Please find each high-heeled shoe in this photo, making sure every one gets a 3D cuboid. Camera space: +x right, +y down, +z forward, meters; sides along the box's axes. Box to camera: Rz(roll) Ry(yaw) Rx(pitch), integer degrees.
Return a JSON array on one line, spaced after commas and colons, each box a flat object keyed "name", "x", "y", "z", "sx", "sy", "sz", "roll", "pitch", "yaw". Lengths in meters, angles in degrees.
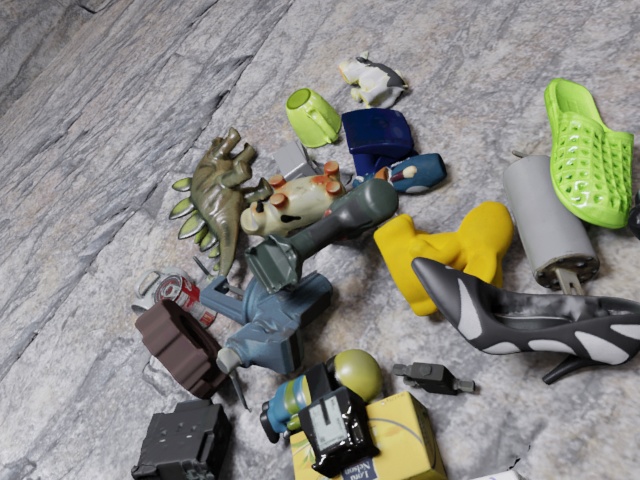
[{"name": "high-heeled shoe", "x": 0.232, "y": 0.063, "z": 0.586, "sx": 0.145, "sy": 0.248, "sz": 0.086, "roll": -49, "pitch": 8, "yaw": 25}]

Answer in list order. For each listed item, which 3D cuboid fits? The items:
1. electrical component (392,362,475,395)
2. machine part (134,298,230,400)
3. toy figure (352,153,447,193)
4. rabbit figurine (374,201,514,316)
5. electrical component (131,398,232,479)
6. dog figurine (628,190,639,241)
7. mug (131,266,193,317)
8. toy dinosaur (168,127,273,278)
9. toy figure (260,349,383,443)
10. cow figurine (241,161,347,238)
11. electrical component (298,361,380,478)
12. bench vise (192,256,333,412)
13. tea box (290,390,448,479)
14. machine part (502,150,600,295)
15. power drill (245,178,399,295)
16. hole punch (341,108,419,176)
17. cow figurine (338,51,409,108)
[{"name": "electrical component", "x": 0.141, "y": 0.170, "z": 0.663, "sx": 0.094, "sy": 0.063, "sz": 0.021, "roll": -1, "pitch": 58, "yaw": 33}, {"name": "machine part", "x": -0.205, "y": 0.164, "z": 0.832, "sx": 0.056, "sy": 0.179, "sz": 0.180, "roll": -44, "pitch": 44, "yaw": -5}, {"name": "toy figure", "x": 0.125, "y": -0.099, "z": 0.873, "sx": 0.155, "sy": 0.064, "sz": 0.058, "roll": -16, "pitch": 56, "yaw": 25}, {"name": "rabbit figurine", "x": 0.179, "y": 0.017, "z": 0.712, "sx": 0.173, "sy": 0.121, "sz": 0.162, "roll": -30, "pitch": 51, "yaw": 11}, {"name": "electrical component", "x": -0.194, "y": 0.291, "z": 0.778, "sx": 0.115, "sy": 0.058, "sz": 0.134, "roll": -11, "pitch": 28, "yaw": 7}, {"name": "dog figurine", "x": 0.451, "y": -0.023, "z": 0.564, "sx": 0.191, "sy": 0.108, "sz": 0.219, "roll": -29, "pitch": 44, "yaw": 15}, {"name": "mug", "x": -0.294, "y": 0.095, "z": 0.999, "sx": 0.081, "sy": 0.109, "sz": 0.107, "roll": -1, "pitch": 45, "yaw": 38}, {"name": "toy dinosaur", "x": -0.197, "y": -0.076, "z": 1.061, "sx": 0.198, "sy": 0.105, "sz": 0.472, "roll": -36, "pitch": 39, "yaw": 14}, {"name": "toy figure", "x": 0.001, "y": 0.209, "z": 0.714, "sx": 0.180, "sy": 0.089, "sz": 0.082, "roll": -25, "pitch": 51, "yaw": 15}, {"name": "cow figurine", "x": -0.045, "y": -0.053, "z": 0.934, "sx": 0.195, "sy": 0.127, "sz": 0.085, "roll": -15, "pitch": 50, "yaw": 8}, {"name": "electrical component", "x": 0.014, "y": 0.209, "z": 0.638, "sx": 0.075, "sy": 0.047, "sz": 0.119, "roll": -34, "pitch": 43, "yaw": 9}, {"name": "bench vise", "x": -0.105, "y": 0.109, "z": 0.816, "sx": 0.241, "sy": 0.128, "sz": 0.223, "roll": 18, "pitch": 50, "yaw": 35}, {"name": "tea box", "x": 0.055, "y": 0.263, "z": 0.652, "sx": 0.170, "sy": 0.068, "sz": 0.098, "roll": -27, "pitch": 46, "yaw": 14}, {"name": "machine part", "x": 0.294, "y": -0.026, "z": 0.694, "sx": 0.079, "sy": 0.079, "sz": 0.243, "roll": -21, "pitch": 48, "yaw": 21}, {"name": "power drill", "x": -0.002, "y": -0.002, "z": 0.773, "sx": 0.207, "sy": 0.086, "sz": 0.232, "roll": -25, "pitch": -2, "yaw": -33}, {"name": "hole punch", "x": 0.100, "y": -0.175, "z": 0.931, "sx": 0.116, "sy": 0.092, "sz": 0.142, "roll": -21, "pitch": 44, "yaw": 13}, {"name": "cow figurine", "x": 0.100, "y": -0.318, "z": 1.050, "sx": 0.098, "sy": 0.068, "sz": 0.167, "roll": -32, "pitch": 49, "yaw": 4}]
